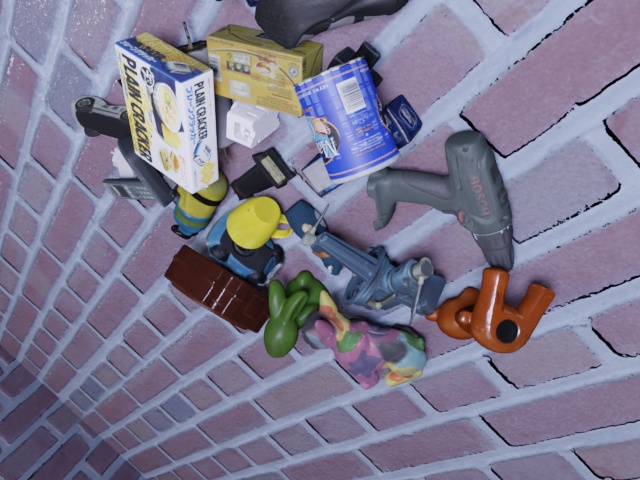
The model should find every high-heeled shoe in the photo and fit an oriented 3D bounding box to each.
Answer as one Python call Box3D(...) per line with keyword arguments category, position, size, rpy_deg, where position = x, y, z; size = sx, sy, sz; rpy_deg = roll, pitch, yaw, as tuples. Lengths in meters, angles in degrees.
Box3D(category="high-heeled shoe", position=(0.015, -0.328, 0.728), size=(0.249, 0.145, 0.086), rpy_deg=(31, 152, 49))

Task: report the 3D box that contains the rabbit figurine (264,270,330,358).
Box3D(category="rabbit figurine", position=(-0.047, 0.152, 1.062), size=(0.121, 0.170, 0.158), rpy_deg=(15, 132, 24))

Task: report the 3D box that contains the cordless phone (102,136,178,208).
Box3D(category="cordless phone", position=(-0.380, -0.136, 1.067), size=(0.184, 0.089, 0.146), rpy_deg=(2, 141, 28))

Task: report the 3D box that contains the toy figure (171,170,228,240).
Box3D(category="toy figure", position=(-0.242, -0.074, 1.080), size=(0.089, 0.082, 0.180), rpy_deg=(22, 129, -9))

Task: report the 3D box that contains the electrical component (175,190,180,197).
Box3D(category="electrical component", position=(-0.313, -0.120, 1.131), size=(0.094, 0.021, 0.063), rpy_deg=(9, 129, 27))

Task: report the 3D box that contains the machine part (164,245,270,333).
Box3D(category="machine part", position=(-0.206, 0.104, 1.112), size=(0.202, 0.087, 0.200), rpy_deg=(28, 171, 35))

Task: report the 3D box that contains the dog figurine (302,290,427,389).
Box3D(category="dog figurine", position=(0.076, 0.180, 1.002), size=(0.192, 0.108, 0.219), rpy_deg=(-20, 129, 31))

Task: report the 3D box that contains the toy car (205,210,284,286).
Box3D(category="toy car", position=(-0.157, 0.019, 1.092), size=(0.161, 0.109, 0.103), rpy_deg=(40, 162, -16))

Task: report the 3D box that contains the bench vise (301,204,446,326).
Box3D(category="bench vise", position=(0.080, 0.050, 0.906), size=(0.240, 0.129, 0.223), rpy_deg=(32, 166, -7))

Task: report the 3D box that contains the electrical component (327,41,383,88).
Box3D(category="electrical component", position=(0.048, -0.238, 0.773), size=(0.075, 0.048, 0.119), rpy_deg=(40, 136, 0))

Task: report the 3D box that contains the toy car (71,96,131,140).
Box3D(category="toy car", position=(-0.415, -0.238, 1.082), size=(0.202, 0.056, 0.073), rpy_deg=(17, 138, 18))

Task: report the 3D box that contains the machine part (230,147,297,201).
Box3D(category="machine part", position=(-0.110, -0.115, 0.988), size=(0.084, 0.039, 0.139), rpy_deg=(45, 135, -17))

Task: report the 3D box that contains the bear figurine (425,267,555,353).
Box3D(category="bear figurine", position=(0.262, 0.110, 0.869), size=(0.120, 0.132, 0.196), rpy_deg=(21, 180, -10))

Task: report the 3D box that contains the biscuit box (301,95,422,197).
Box3D(category="biscuit box", position=(0.061, -0.141, 0.831), size=(0.203, 0.063, 0.059), rpy_deg=(-28, 105, 44))

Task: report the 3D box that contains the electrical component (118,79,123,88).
Box3D(category="electrical component", position=(-0.283, -0.262, 0.972), size=(0.134, 0.058, 0.114), rpy_deg=(-4, 123, 36))

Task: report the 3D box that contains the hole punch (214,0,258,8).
Box3D(category="hole punch", position=(-0.094, -0.390, 0.734), size=(0.142, 0.092, 0.115), rpy_deg=(-8, 92, 42))

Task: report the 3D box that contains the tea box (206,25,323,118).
Box3D(category="tea box", position=(-0.085, -0.262, 0.828), size=(0.170, 0.068, 0.098), rpy_deg=(20, 133, 18))

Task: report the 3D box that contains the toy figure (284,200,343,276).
Box3D(category="toy figure", position=(-0.003, -0.002, 0.986), size=(0.058, 0.064, 0.154), rpy_deg=(-32, 102, 35))

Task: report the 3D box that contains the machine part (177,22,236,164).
Box3D(category="machine part", position=(-0.193, -0.243, 0.912), size=(0.079, 0.079, 0.242), rpy_deg=(7, 127, 30))

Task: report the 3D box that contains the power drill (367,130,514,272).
Box3D(category="power drill", position=(0.181, -0.048, 0.814), size=(0.208, 0.086, 0.231), rpy_deg=(8, 129, 35))
